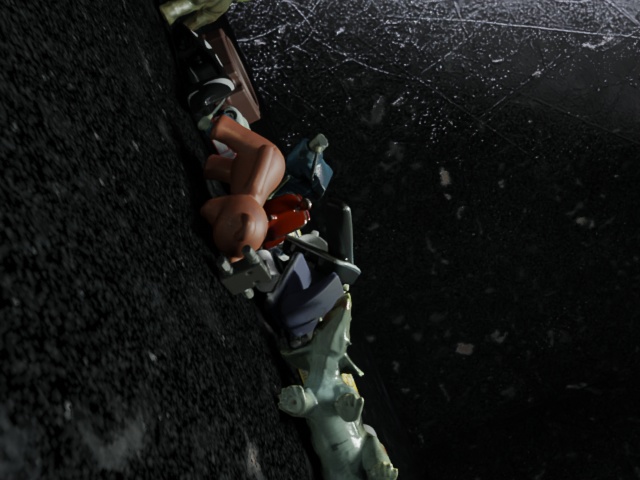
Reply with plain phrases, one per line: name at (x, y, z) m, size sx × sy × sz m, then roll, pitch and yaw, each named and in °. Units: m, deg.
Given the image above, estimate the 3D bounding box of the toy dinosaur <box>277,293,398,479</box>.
toy dinosaur at (0.037, 0.289, 0.780) m, size 0.192 × 0.131 × 0.404 m, roll 22°, pitch 51°, yaw -84°

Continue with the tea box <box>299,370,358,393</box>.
tea box at (0.014, 0.247, 0.985) m, size 0.169 × 0.068 × 0.098 m, roll 56°, pitch 11°, yaw -66°

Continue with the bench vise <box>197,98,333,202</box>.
bench vise at (-0.103, -0.145, 0.945) m, size 0.240 × 0.223 × 0.129 m, roll 39°, pitch 52°, yaw -15°

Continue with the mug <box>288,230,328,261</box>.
mug at (-0.031, 0.039, 1.129) m, size 0.107 × 0.081 × 0.109 m, roll 121°, pitch -21°, yaw -53°

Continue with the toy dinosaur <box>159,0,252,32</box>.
toy dinosaur at (-0.228, -0.502, 1.039) m, size 0.105 × 0.199 × 0.471 m, roll 63°, pitch 2°, yaw -10°

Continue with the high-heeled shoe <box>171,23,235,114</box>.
high-heeled shoe at (-0.222, -0.311, 0.945) m, size 0.145 × 0.086 × 0.249 m, roll 59°, pitch 5°, yaw -23°

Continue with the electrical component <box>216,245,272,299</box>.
electrical component at (-0.094, 0.043, 0.692) m, size 0.093 × 0.063 × 0.021 m, roll 64°, pitch 4°, yaw -51°

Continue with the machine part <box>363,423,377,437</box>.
machine part at (0.076, 0.397, 0.904) m, size 0.243 × 0.079 × 0.079 m, roll -104°, pitch 171°, yaw -62°

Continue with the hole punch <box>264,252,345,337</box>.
hole punch at (-0.021, 0.099, 0.879) m, size 0.092 × 0.116 × 0.142 m, roll 24°, pitch -22°, yaw 20°

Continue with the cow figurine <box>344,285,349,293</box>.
cow figurine at (0.021, 0.124, 1.245) m, size 0.068 × 0.167 × 0.098 m, roll 28°, pitch 26°, yaw 3°

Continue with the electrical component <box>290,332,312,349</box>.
electrical component at (-0.019, 0.144, 0.965) m, size 0.045 × 0.102 × 0.078 m, roll 62°, pitch -4°, yaw -21°

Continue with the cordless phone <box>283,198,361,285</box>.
cordless phone at (-0.002, -0.003, 0.954) m, size 0.147 × 0.089 × 0.184 m, roll 26°, pitch -44°, yaw 31°

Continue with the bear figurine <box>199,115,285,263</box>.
bear figurine at (-0.123, -0.061, 0.749) m, size 0.120 × 0.132 × 0.196 m, roll 117°, pitch -5°, yaw -50°

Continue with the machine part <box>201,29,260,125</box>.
machine part at (-0.222, -0.387, 1.298) m, size 0.201 × 0.087 × 0.201 m, roll 54°, pitch 15°, yaw -69°

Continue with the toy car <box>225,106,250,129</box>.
toy car at (-0.171, -0.213, 1.202) m, size 0.073 × 0.056 × 0.202 m, roll 59°, pitch 9°, yaw -65°

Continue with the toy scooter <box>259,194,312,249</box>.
toy scooter at (-0.074, -0.033, 0.900) m, size 0.184 × 0.135 × 0.075 m, roll 16°, pitch 50°, yaw -87°
